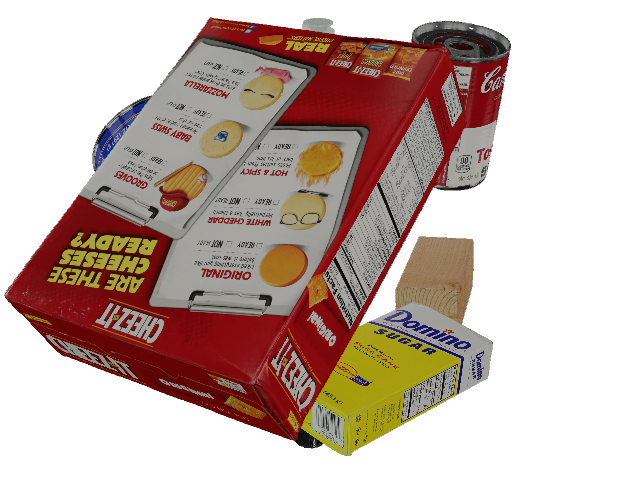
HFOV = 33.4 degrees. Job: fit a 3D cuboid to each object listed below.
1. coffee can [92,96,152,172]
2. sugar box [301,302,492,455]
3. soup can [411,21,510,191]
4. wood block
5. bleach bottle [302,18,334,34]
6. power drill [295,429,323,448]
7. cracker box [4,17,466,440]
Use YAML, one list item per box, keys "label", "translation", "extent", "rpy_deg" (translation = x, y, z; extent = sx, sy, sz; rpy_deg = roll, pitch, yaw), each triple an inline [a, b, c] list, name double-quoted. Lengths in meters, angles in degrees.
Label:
- label: "coffee can"
  translation: [-0.093, -0.024, 0.770]
  extent: [0.102, 0.140, 0.103]
  rpy_deg: [-22, -34, -16]
- label: "sugar box"
  translation: [0.052, 0.109, 0.885]
  extent: [0.175, 0.048, 0.093]
  rpy_deg: [-23, 37, -38]
- label: "soup can"
  translation: [0.092, -0.095, 0.754]
  extent: [0.068, 0.102, 0.068]
  rpy_deg: [4, 31, -2]
- label: "wood block"
  translation: [0.177, 0.073, 1.624]
  extent: [0.091, 0.090, 0.206]
  rpy_deg: [4, 22, 13]
- label: "bleach bottle"
  translation: [-0.012, -0.095, 1.068]
  extent: [0.102, 0.251, 0.068]
  rpy_deg: [-7, 28, -15]
- label: "power drill"
  translation: [-0.025, 0.099, 1.107]
  extent: [0.057, 0.188, 0.185]
  rpy_deg: [13, 17, -44]
- label: "cracker box"
  translation: [-0.039, -0.018, 0.577]
  extent: [0.164, 0.213, 0.072]
  rpy_deg: [14, -29, 31]
